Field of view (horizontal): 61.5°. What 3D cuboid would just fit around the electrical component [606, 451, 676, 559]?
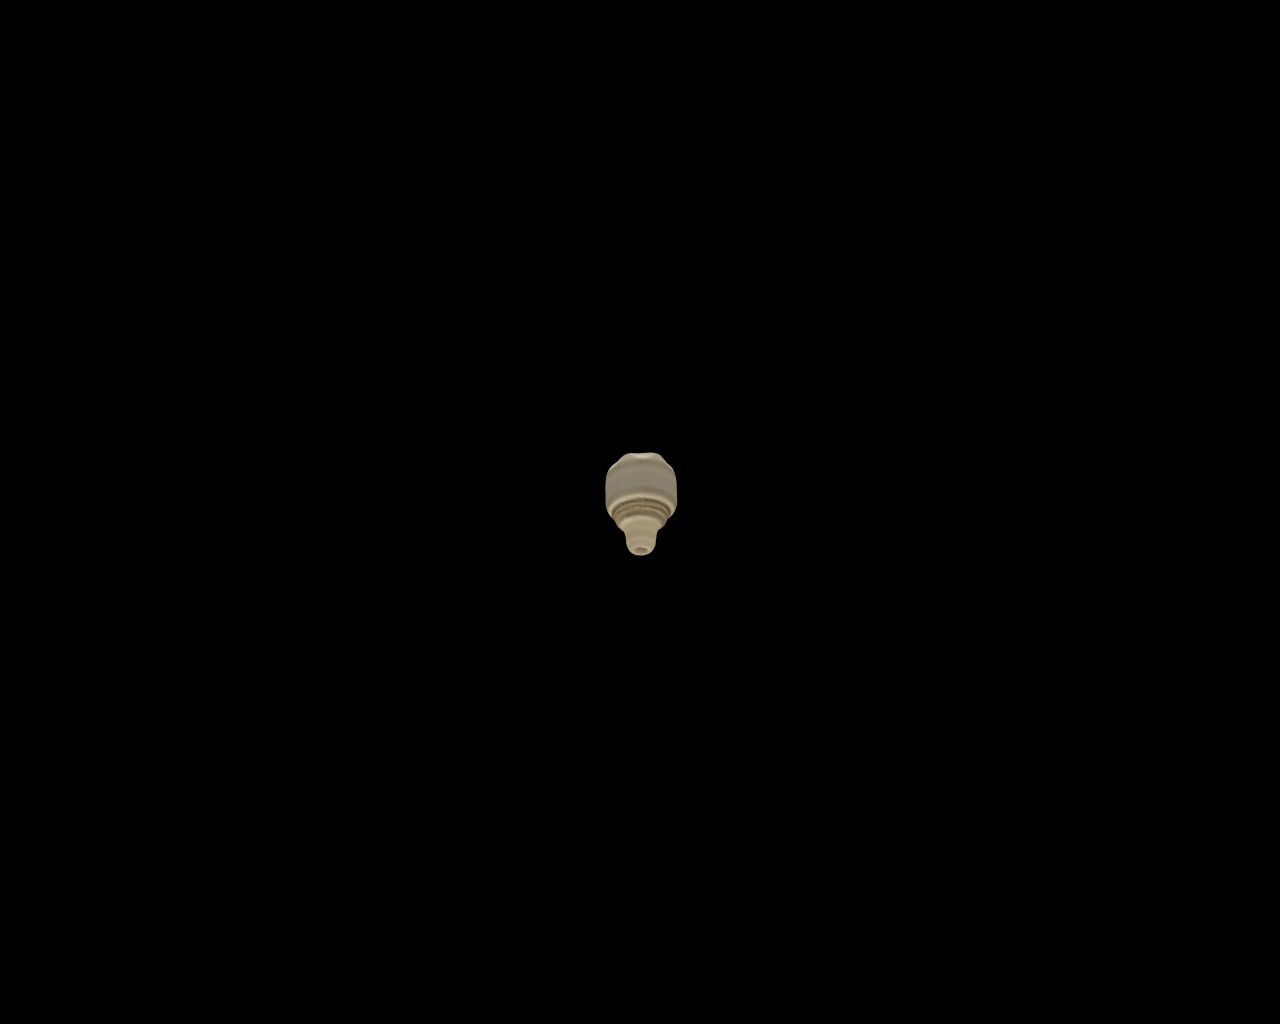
[{"bbox_3d":[0.001,-0.003,0.650,0.043,0.062,0.043,0,-31,0],"label":"electrical component"}]
